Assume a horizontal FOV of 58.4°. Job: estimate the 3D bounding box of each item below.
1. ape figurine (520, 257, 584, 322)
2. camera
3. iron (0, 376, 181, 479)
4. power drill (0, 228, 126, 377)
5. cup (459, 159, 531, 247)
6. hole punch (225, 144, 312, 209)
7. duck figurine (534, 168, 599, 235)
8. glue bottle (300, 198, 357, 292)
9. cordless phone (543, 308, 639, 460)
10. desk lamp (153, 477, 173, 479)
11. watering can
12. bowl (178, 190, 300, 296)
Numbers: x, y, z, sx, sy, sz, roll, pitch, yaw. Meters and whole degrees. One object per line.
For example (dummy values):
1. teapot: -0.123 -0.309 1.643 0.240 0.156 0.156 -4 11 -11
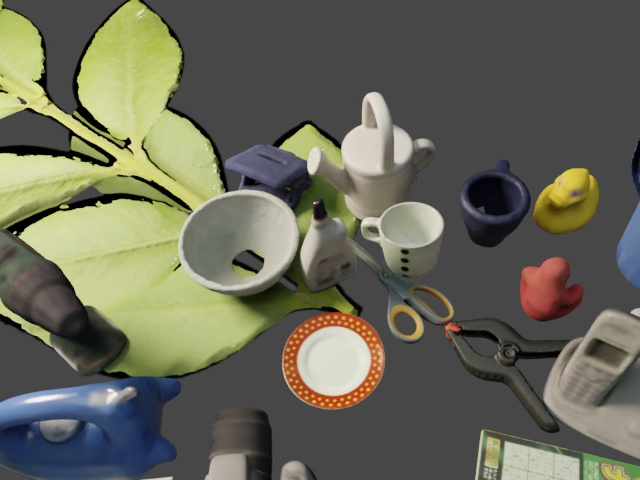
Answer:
1. ape figurine: 0.291 0.056 0.721 0.076 0.092 0.077 -39 61 -19
2. camera: -0.072 0.252 0.618 0.143 0.101 0.136 -5 56 2
3. iron: -0.297 0.205 0.647 0.258 0.141 0.118 -7 56 1
4. power drill: -0.319 0.082 0.692 0.229 0.209 0.076 32 64 24
5. cup: 0.237 -0.045 0.793 0.091 0.095 0.118 13 58 14
6. hole punch: -0.076 -0.104 0.866 0.108 0.091 0.101 23 61 20
7. duck figurine: 0.353 -0.066 0.802 0.105 0.086 0.077 -35 59 -17
8. glue bottle: 0.007 0.003 0.736 0.078 0.173 0.037 -21 56 -9
9. cordless phone: 0.327 0.148 0.599 0.147 0.185 0.094 22 61 19
10. desk lamp: -0.207 0.305 0.527 0.203 0.214 0.118 -11 55 -1
11. watering can: 0.073 -0.114 0.796 0.173 0.194 0.100 -31 58 -15
12. bowl: -0.106 0.015 0.798 0.167 0.075 0.167 -2 56 4
